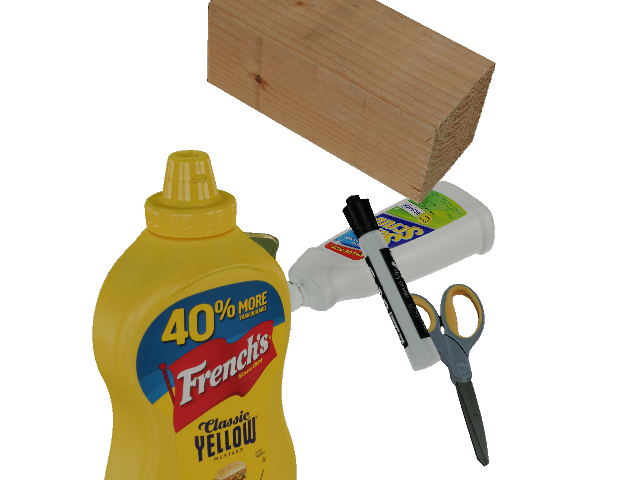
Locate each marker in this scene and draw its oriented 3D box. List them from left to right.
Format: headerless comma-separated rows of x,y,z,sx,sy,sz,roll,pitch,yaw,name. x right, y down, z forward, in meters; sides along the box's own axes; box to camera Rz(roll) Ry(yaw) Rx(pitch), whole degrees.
0.044,0.025,0.684,0.020,0.121,0.020,-21,-16,-7,marker

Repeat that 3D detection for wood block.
0.019,-0.131,0.836,0.206,0.090,0.091,31,-34,16,wood block

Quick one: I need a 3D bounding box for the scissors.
0.110,0.114,0.979,0.096,0.016,0.201,8,45,3,scissors

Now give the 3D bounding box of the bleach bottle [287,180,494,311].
0.066,0.018,1.182,0.250,0.068,0.103,-26,42,-24,bleach bottle

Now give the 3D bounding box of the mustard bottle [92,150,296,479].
-0.058,0.053,0.499,0.096,0.192,0.058,-13,21,-33,mustard bottle

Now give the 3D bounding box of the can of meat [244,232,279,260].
-0.068,0.053,0.925,0.057,0.084,0.102,3,29,8,can of meat
